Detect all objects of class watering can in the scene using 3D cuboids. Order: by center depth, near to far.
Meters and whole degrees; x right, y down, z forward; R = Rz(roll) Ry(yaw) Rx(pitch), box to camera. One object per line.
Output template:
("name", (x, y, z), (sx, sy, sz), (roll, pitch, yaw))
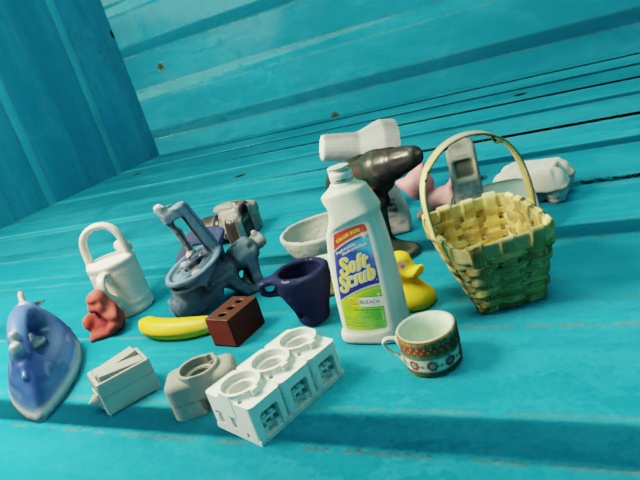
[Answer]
("watering can", (-0.421, 0.054, 1.167), (0.101, 0.194, 0.172), (-23, 20, -17))

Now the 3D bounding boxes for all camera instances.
("camera", (-0.234, -0.048, 1.439), (0.136, 0.101, 0.143), (-10, 20, 19))

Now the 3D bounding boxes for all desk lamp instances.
("desk lamp", (0.091, -0.149, 1.275), (0.203, 0.214, 0.117), (-19, 19, -5))

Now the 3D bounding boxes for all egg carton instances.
("egg carton", (0.417, -0.114, 1.125), (0.149, 0.069, 0.107), (-2, 24, 36))

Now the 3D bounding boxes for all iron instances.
("iron", (-0.475, 0.179, 0.942), (0.119, 0.142, 0.257), (-23, 20, -16))

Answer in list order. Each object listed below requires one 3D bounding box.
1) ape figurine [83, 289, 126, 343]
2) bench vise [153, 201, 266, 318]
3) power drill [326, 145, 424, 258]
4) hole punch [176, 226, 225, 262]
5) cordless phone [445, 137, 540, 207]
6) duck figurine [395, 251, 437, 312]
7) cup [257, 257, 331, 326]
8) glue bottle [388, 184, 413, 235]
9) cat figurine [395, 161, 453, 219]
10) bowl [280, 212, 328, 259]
("ape figurine", (-0.413, 0.137, 1.085), (0.077, 0.092, 0.076), (-1, 25, 39))
("bench vise", (-0.211, 0.014, 1.063), (0.121, 0.220, 0.208), (3, 27, 44))
("power drill", (0.112, -0.066, 1.032), (0.076, 0.209, 0.228), (-32, 24, -37))
("hole punch", (-0.257, 0.028, 1.263), (0.108, 0.091, 0.101), (-9, 20, 22))
("cordless phone", (0.295, -0.096, 0.998), (0.147, 0.185, 0.094), (-14, 19, 8))
("duck figurine", (0.120, 0.057, 0.870), (0.104, 0.086, 0.078), (1, 26, 42))
("cup", (-0.032, 0.089, 0.895), (0.117, 0.095, 0.091), (-16, 19, 2))
("glue bottle", (0.132, -0.093, 1.147), (0.078, 0.173, 0.037), (-13, 19, 9))
("cat figurine", (0.228, -0.108, 1.193), (0.127, 0.118, 0.067), (-3, 23, 34))
("bowl", (0.010, 0.004, 1.129), (0.167, 0.075, 0.167), (-15, 19, 6))
